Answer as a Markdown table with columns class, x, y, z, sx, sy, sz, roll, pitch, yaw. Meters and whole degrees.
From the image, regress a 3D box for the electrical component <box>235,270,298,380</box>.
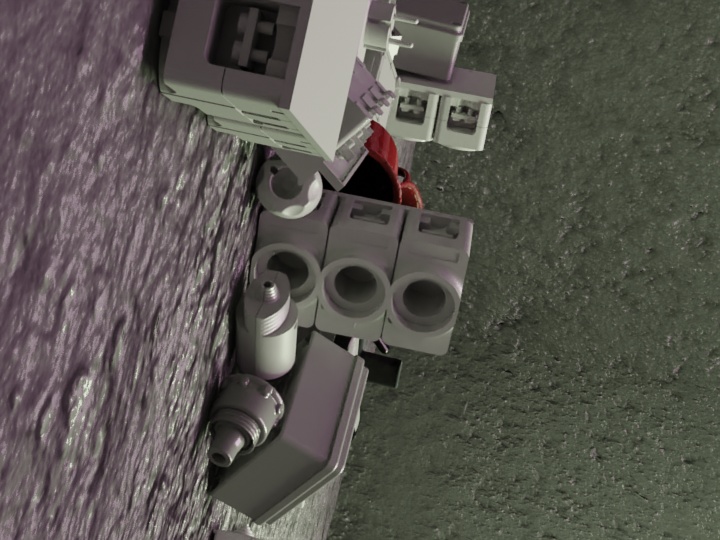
| class | x | y | z | sx | sy | sz | roll | pitch | yaw |
| --- | --- | --- | --- | --- | --- | --- | --- | --- | --- |
| electrical component | -0.065 | 0.036 | 0.749 | 0.081 | 0.043 | 0.043 | 97 | 6 | -49 |

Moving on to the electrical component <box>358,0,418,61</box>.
| class | x | y | z | sx | sy | sz | roll | pitch | yaw |
| --- | --- | --- | --- | --- | --- | --- | --- | --- | --- |
| electrical component | 0.006 | -0.190 | 0.833 | 0.047 | 0.076 | 0.083 | -32 | 135 | -85 |

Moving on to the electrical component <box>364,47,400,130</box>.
| class | x | y | z | sx | sy | sz | roll | pitch | yaw |
| --- | --- | --- | --- | --- | --- | --- | --- | --- | --- |
| electrical component | -0.007 | -0.157 | 0.915 | 0.096 | 0.061 | 0.061 | 55 | 48 | -74 |

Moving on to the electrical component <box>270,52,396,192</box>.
| class | x | y | z | sx | sy | sz | roll | pitch | yaw |
| --- | --- | --- | --- | --- | --- | --- | --- | --- | --- |
| electrical component | -0.019 | -0.102 | 0.688 | 0.063 | 0.078 | 0.121 | -39 | -172 | 16 |

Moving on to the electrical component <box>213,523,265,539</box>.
| class | x | y | z | sx | sy | sz | roll | pitch | yaw |
| --- | --- | --- | --- | --- | --- | --- | --- | --- | --- |
| electrical component | -0.096 | 0.255 | 0.873 | 0.061 | 0.061 | 0.096 | 95 | 8 | -64 |

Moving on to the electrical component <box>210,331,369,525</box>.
| class | x | y | z | sx | sy | sz | roll | pitch | yaw |
| --- | --- | --- | --- | --- | --- | --- | --- | --- | --- |
| electrical component | -0.053 | 0.119 | 0.810 | 0.109 | 0.056 | 0.108 | -43 | -159 | 39 |

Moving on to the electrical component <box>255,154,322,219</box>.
| class | x | y | z | sx | sy | sz | roll | pitch | yaw |
| --- | --- | --- | --- | --- | --- | --- | --- | --- | --- |
| electrical component | -0.047 | -0.056 | 0.729 | 0.062 | 0.043 | 0.043 | 25 | 77 | -88 |

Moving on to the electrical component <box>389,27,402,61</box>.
| class | x | y | z | sx | sy | sz | roll | pitch | yaw |
| --- | --- | --- | --- | --- | --- | --- | --- | --- | --- |
| electrical component | 0.006 | -0.200 | 0.982 | 0.066 | 0.048 | 0.055 | 56 | -36 | 37 |

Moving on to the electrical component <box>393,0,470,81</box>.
| class | x | y | z | sx | sy | sz | roll | pitch | yaw |
| --- | --- | --- | --- | --- | --- | --- | --- | --- | --- |
| electrical component | 0.048 | -0.238 | 1.063 | 0.108 | 0.109 | 0.056 | -71 | 175 | -62 |

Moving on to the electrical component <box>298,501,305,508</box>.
| class | x | y | z | sx | sy | sz | roll | pitch | yaw |
| --- | --- | --- | --- | --- | --- | --- | --- | --- | --- |
| electrical component | -0.071 | 0.192 | 1.141 | 0.099 | 0.048 | 0.099 | -74 | 175 | -47 |

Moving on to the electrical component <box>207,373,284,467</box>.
| class | x | y | z | sx | sy | sz | roll | pitch | yaw |
| --- | --- | --- | --- | --- | --- | --- | --- | --- | --- |
| electrical component | -0.082 | 0.104 | 0.723 | 0.062 | 0.048 | 0.048 | -62 | 166 | -47 |

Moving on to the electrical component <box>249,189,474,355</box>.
| class | x | y | z | sx | sy | sz | roll | pitch | yaw |
| --- | --- | --- | --- | --- | --- | --- | --- | --- | --- |
| electrical component | 0.000 | 0.000 | 0.787 | 0.061 | 0.150 | 0.089 | -73 | 174 | -59 |

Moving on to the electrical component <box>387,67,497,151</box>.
| class | x | y | z | sx | sy | sz | roll | pitch | yaw |
| --- | --- | --- | --- | --- | --- | --- | --- | --- | --- |
| electrical component | 0.055 | -0.166 | 1.068 | 0.089 | 0.150 | 0.061 | -70 | 171 | -63 |

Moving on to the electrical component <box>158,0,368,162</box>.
| class | x | y | z | sx | sy | sz | roll | pitch | yaw |
| --- | --- | --- | --- | --- | --- | --- | --- | --- | --- |
| electrical component | -0.039 | -0.118 | 0.505 | 0.186 | 0.060 | 0.105 | 7 | 95 | -86 |

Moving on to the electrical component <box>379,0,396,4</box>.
| class | x | y | z | sx | sy | sz | roll | pitch | yaw |
| --- | --- | --- | --- | --- | --- | --- | --- | --- | --- |
| electrical component | 0.004 | -0.226 | 0.903 | 0.055 | 0.047 | 0.055 | 12 | 90 | -86 |
